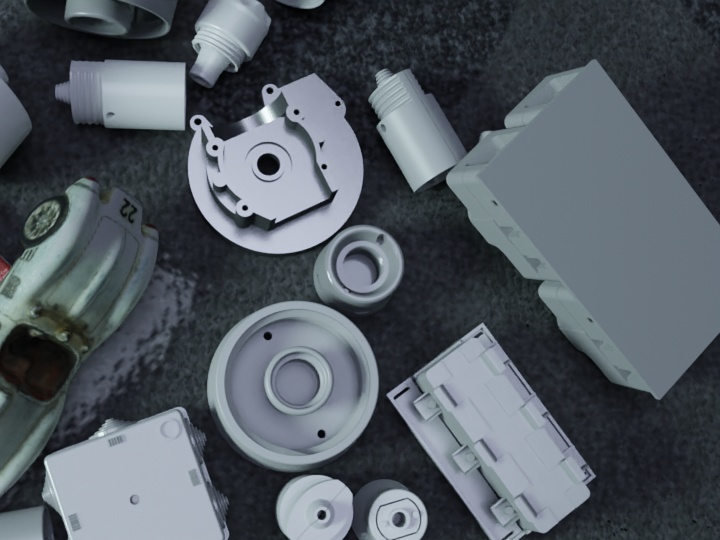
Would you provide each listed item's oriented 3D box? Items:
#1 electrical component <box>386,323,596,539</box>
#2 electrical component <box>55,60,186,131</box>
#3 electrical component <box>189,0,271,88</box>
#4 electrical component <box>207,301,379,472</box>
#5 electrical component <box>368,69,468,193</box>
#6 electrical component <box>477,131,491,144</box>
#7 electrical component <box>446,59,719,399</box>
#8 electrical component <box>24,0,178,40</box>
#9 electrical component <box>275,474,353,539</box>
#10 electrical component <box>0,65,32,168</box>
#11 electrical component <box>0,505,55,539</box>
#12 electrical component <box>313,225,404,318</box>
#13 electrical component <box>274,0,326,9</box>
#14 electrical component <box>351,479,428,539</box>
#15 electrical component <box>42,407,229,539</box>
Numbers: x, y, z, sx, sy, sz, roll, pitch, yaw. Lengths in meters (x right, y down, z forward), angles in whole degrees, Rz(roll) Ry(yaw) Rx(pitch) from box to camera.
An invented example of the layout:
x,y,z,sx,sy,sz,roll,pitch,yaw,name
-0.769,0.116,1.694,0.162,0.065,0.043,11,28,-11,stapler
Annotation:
x,y,z,sx,sy,sz,roll,pitch,yaw,name
0.085,0.103,0.672,0.079,0.063,0.121,-35,86,-12,electrical component
-0.153,-0.112,0.687,0.081,0.043,0.043,1,80,-8,electrical component
-0.089,-0.149,0.703,0.043,0.043,0.062,29,78,-2,electrical component
-0.039,0.070,0.661,0.108,0.060,0.108,1,80,-8,electrical component
0.034,-0.096,0.710,0.043,0.043,0.081,-29,85,-12,electrical component
0.092,-0.064,0.716,0.040,0.040,0.046,20,84,-4,electrical component
0.154,-0.024,0.684,0.105,0.060,0.186,-45,105,-13,electrical component
-0.160,-0.183,0.673,0.099,0.099,0.064,7,85,-7,electrical component
-0.027,0.144,0.639,0.043,0.081,0.043,1,80,-8,electrical component
-0.246,-0.106,0.643,0.108,0.108,0.060,40,71,0,electrical component
-0.217,0.183,0.625,0.077,0.043,0.079,-8,82,-9,electrical component
0.000,0.000,0.686,0.055,0.047,0.055,1,80,-8,electrical component
-0.051,-0.215,0.693,0.064,0.099,0.099,-43,88,-19,electrical component
0.019,0.150,0.653,0.044,0.065,0.044,1,80,-7,electrical component
-0.133,0.136,0.642,0.100,0.048,0.099,-19,83,-11,electrical component
